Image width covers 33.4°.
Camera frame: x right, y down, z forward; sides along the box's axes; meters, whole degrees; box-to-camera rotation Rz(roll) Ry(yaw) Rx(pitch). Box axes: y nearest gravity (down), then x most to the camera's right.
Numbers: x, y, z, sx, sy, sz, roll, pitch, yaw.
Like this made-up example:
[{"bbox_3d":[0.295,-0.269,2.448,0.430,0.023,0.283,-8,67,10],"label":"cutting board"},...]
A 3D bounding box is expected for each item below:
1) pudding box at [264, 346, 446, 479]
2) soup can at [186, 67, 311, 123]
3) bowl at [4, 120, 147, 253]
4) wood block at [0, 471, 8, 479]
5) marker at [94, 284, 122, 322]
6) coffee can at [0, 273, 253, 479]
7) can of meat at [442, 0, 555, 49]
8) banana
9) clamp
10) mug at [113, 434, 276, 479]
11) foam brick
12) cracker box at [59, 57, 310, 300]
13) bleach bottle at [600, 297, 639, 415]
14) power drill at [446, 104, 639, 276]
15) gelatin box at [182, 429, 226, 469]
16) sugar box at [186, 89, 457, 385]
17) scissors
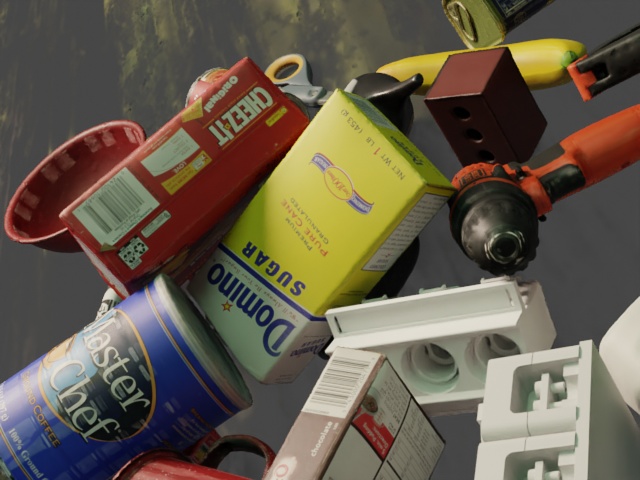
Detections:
[{"bbox_3d":[0.018,0.130,0.588,0.039,0.090,0.113,4,50,40],"label":"pudding box"},{"bbox_3d":[-0.064,-0.110,0.950,0.068,0.068,0.102,-46,42,-15],"label":"soup can"},{"bbox_3d":[-0.219,-0.040,1.016,0.162,0.055,0.162,-23,37,18],"label":"bowl"},{"bbox_3d":[-0.267,0.165,0.762,0.090,0.090,0.206,-46,28,-15],"label":"wood block"},{"bbox_3d":[-0.178,0.068,0.886,0.020,0.020,0.121,-17,39,24],"label":"marker"},{"bbox_3d":[-0.128,0.102,0.679,0.140,0.102,0.103,-34,35,-1],"label":"coffee can"},{"bbox_3d":[0.155,-0.201,0.866,0.084,0.057,0.102,-35,4,-4],"label":"can of meat"},{"bbox_3d":[0.133,-0.135,0.829,0.198,0.069,0.037,1,85,48],"label":"banana"},{"bbox_3d":[0.245,-0.149,0.734,0.171,0.039,0.120,-27,0,3],"label":"clamp"},{"bbox_3d":[-0.064,0.164,0.620,0.082,0.093,0.117,5,46,36],"label":"mug"},{"bbox_3d":[0.121,-0.093,0.775,0.053,0.078,0.051,0,49,41],"label":"foam brick"},{"bbox_3d":[-0.092,-0.025,0.782,0.164,0.072,0.214,-43,-6,-11],"label":"cracker box"},{"bbox_3d":[0.242,0.093,0.469,0.102,0.068,0.251,-41,37,-6],"label":"bleach bottle"},{"bbox_3d":[0.165,-0.045,0.651,0.188,0.057,0.184,-25,11,9],"label":"power drill"},{"bbox_3d":[-0.115,0.151,0.726,0.089,0.030,0.073,11,55,46],"label":"gelatin box"},{"bbox_3d":[-0.005,0.001,0.682,0.176,0.048,0.093,-51,61,19],"label":"sugar box"},{"bbox_3d":[0.000,-0.145,0.990,0.202,0.016,0.096,-1,48,39],"label":"scissors"}]
